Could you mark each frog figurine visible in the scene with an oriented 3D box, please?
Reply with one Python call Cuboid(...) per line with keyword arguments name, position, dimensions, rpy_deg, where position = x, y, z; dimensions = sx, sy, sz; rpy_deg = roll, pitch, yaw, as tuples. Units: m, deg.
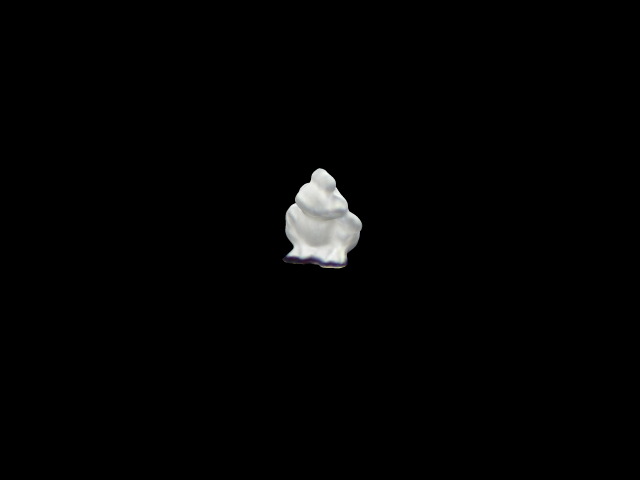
Cuboid(name="frog figurine", position=(0.003, -0.043, 0.850), dimensions=(0.138, 0.157, 0.124), rpy_deg=(15, 22, 42))
